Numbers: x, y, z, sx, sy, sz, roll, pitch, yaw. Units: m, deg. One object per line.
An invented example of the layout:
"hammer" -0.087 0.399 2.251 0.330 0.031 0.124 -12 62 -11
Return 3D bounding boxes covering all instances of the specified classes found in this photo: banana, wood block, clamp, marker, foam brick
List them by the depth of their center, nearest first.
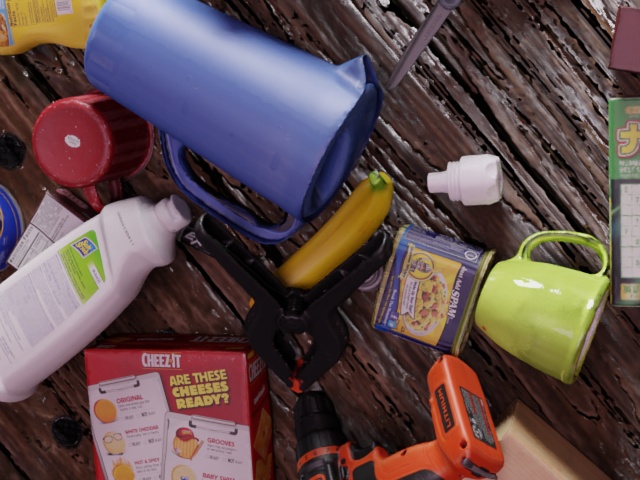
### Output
"foam brick" 0.272 -0.156 0.850 0.078 0.053 0.051 12 105 13
"wood block" 0.219 0.249 0.931 0.206 0.090 0.091 41 109 5
"clamp" -0.031 0.056 0.935 0.164 0.036 0.210 12 135 3
"banana" 0.009 -0.002 0.949 0.198 0.069 0.037 -49 59 34
"marker" -0.112 0.002 1.008 0.121 0.020 0.020 26 107 9

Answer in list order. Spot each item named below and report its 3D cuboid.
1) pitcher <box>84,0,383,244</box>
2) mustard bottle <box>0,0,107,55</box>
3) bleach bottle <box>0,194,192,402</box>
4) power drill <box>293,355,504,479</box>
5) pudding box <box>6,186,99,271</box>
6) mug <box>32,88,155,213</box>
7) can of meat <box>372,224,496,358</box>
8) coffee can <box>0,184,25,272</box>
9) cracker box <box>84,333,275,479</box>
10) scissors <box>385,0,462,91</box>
"pitcher" -0.082 -0.117 0.921 0.243 0.145 0.149 30 68 12
"mustard bottle" -0.280 -0.221 0.988 0.192 0.058 0.096 -1 101 16
"bleach bottle" -0.215 0.045 0.978 0.251 0.068 0.102 -34 77 19
"power drill" 0.058 0.178 0.928 0.188 0.057 0.184 -37 46 25
"pudding box" -0.237 0.017 1.037 0.113 0.039 0.090 37 109 7
"mug" -0.209 -0.081 0.985 0.093 0.081 0.117 -7 100 17
"can of meat" 0.098 0.044 0.939 0.084 0.057 0.102 19 106 13
"coffee can" -0.362 -0.001 1.014 0.103 0.140 0.103 3 102 15
"cracker box" -0.130 0.200 1.029 0.164 0.072 0.214 0 100 15
"scissors" 0.132 -0.206 0.898 0.096 0.016 0.202 22 107 10
